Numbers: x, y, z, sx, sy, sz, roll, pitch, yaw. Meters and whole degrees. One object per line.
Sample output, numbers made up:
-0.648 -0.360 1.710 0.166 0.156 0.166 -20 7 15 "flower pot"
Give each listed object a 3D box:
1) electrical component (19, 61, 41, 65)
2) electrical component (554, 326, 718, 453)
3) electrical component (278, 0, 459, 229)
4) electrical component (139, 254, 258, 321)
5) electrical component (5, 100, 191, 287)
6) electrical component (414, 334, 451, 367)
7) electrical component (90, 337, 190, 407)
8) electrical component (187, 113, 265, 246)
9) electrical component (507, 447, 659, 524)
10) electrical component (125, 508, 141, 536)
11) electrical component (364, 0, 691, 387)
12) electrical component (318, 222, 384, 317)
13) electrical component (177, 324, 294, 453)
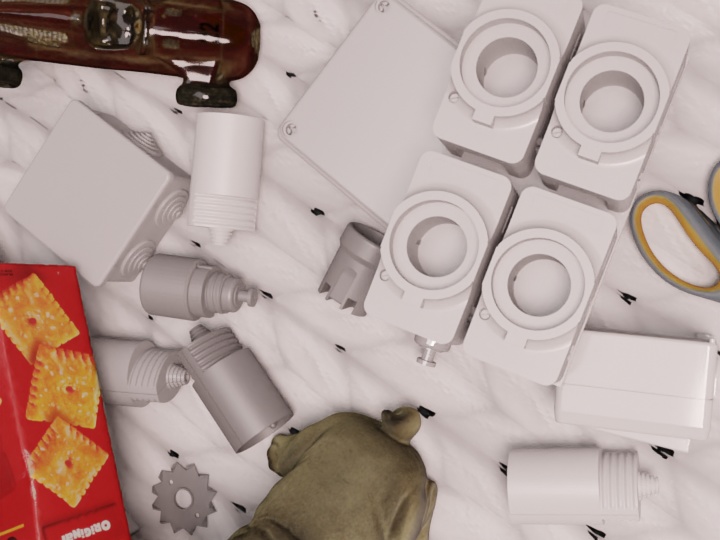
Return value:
-0.224 -0.172 0.722 0.066 0.048 0.055 -22 84 -9 "electrical component"
0.146 0.063 0.595 0.096 0.062 0.061 5 90 17 "electrical component"
0.027 -0.088 0.638 0.109 0.056 0.108 41 100 14 "electrical component"
-0.103 0.013 0.685 0.078 0.040 0.040 7 91 17 "electrical component"
-0.167 -0.049 0.702 0.100 0.048 0.099 38 100 15 "electrical component"
0.051 0.019 0.637 0.040 0.040 0.078 19 95 17 "electrical component"
-0.148 0.067 0.696 0.081 0.043 0.043 2 89 17 "electrical component"
-0.085 -0.056 0.679 0.043 0.043 0.081 5 90 17 "electrical component"
0.127 0.122 0.609 0.081 0.043 0.043 -4 88 17 "electrical component"
-0.175 0.156 0.702 0.045 0.045 0.055 -32 80 14 "electrical component"
0.086 -0.045 0.553 0.105 0.060 0.186 21 91 15 "electrical component"
0.000 0.000 0.654 0.040 0.040 0.046 33 105 15 "electrical component"
-0.082 0.069 0.675 0.043 0.043 0.081 -38 78 13 "electrical component"
